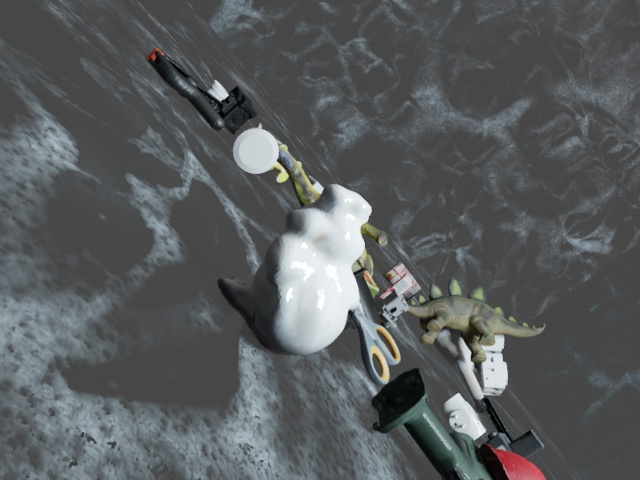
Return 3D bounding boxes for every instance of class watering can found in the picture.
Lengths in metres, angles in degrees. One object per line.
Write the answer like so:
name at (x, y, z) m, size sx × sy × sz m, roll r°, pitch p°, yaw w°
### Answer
watering can at (0.371, 0.290, 1.411) m, size 0.222 × 0.103 × 0.353 m, roll 51°, pitch 17°, yaw -14°

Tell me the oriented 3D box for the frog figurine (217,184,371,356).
frog figurine at (-0.002, 0.032, 0.501) m, size 0.135 × 0.158 × 0.125 m, roll 42°, pitch 14°, yaw -45°

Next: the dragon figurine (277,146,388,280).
dragon figurine at (0.003, -0.056, 1.121) m, size 0.407 × 0.123 × 0.243 m, roll 51°, pitch -8°, yaw -13°
